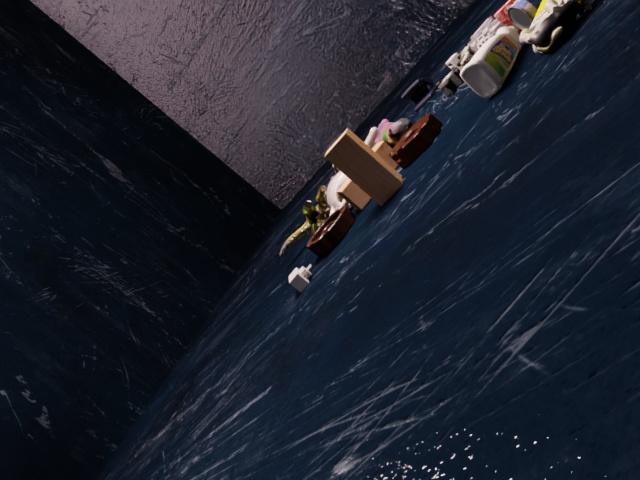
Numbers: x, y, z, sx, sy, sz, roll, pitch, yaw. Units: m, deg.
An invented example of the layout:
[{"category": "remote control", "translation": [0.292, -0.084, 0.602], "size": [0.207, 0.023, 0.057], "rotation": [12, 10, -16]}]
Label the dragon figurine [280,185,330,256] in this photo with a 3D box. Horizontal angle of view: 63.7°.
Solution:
[{"category": "dragon figurine", "translation": [0.006, -0.101, 2.007], "size": [0.406, 0.123, 0.244], "rotation": [-45, -7, 17]}]

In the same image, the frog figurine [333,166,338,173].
[{"category": "frog figurine", "translation": [0.142, -0.345, 2.321], "size": [0.159, 0.122, 0.139], "rotation": [-11, 9, 12]}]

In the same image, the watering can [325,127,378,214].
[{"category": "watering can", "translation": [0.107, -0.214, 1.775], "size": [0.349, 0.104, 0.224], "rotation": [-66, 11, -4]}]
